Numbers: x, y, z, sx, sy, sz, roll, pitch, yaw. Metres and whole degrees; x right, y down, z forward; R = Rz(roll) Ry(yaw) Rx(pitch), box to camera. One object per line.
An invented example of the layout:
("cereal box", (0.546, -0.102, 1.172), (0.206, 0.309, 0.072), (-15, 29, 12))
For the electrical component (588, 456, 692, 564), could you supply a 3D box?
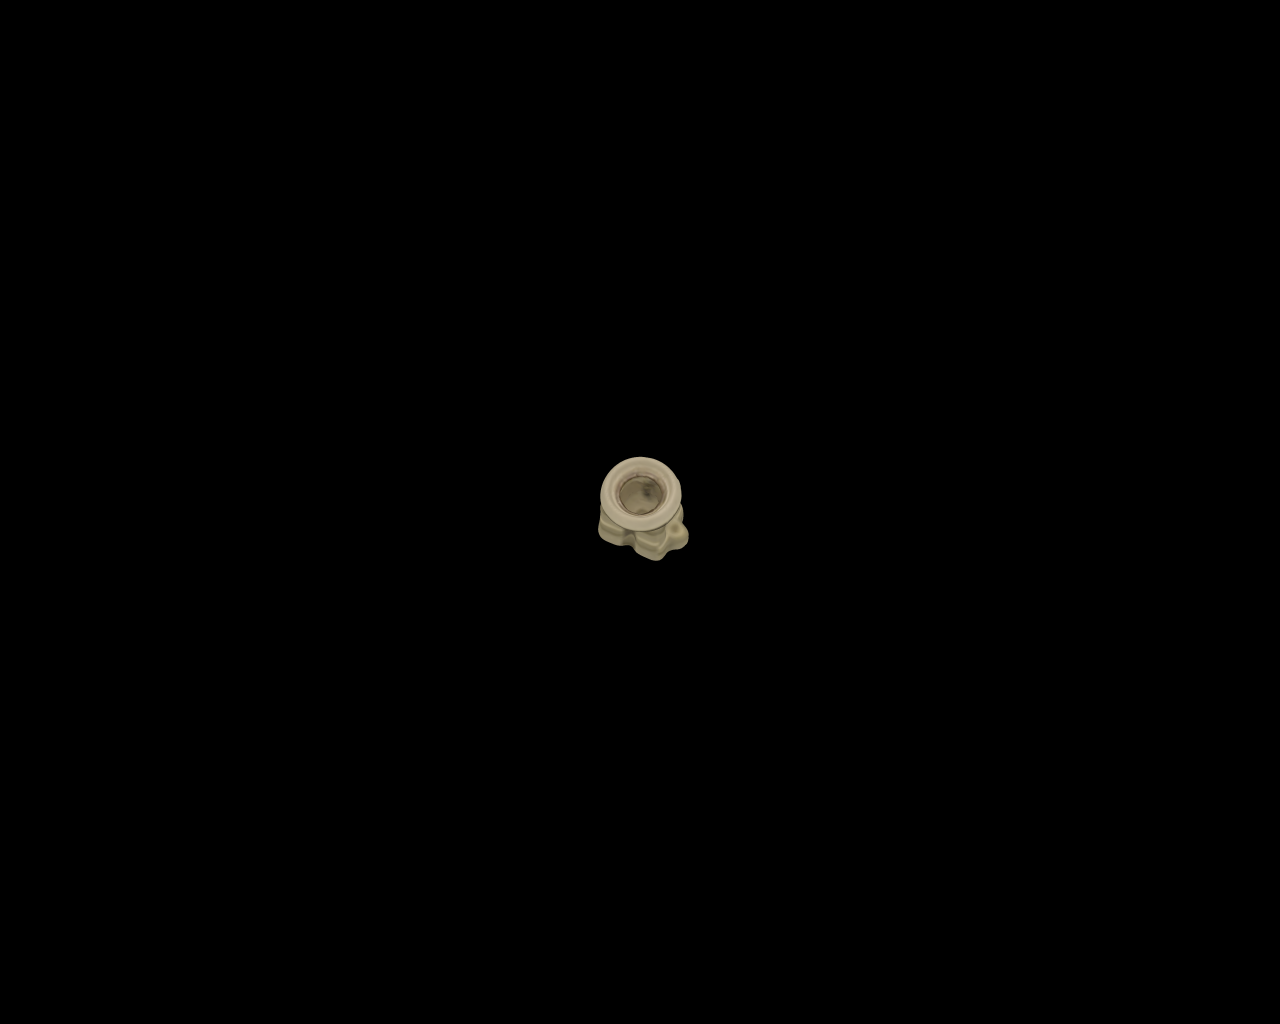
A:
("electrical component", (0.001, -0.003, 0.650), (0.066, 0.048, 0.055), (22, -24, 10))
